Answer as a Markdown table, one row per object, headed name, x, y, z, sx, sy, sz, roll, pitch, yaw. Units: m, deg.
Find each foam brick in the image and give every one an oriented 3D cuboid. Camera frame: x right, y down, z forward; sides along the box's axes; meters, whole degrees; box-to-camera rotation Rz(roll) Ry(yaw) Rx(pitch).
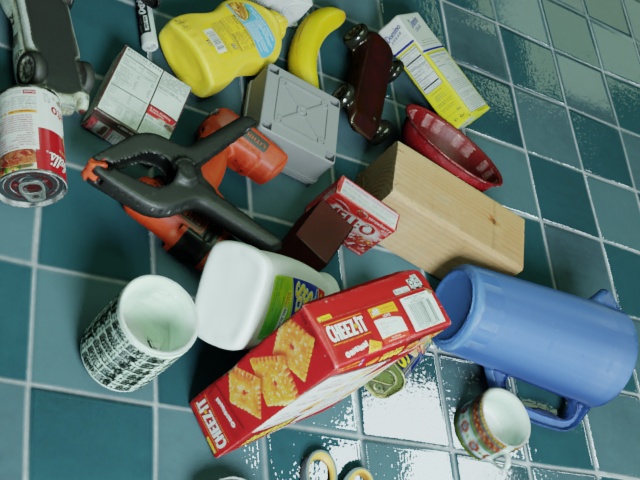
| name | x | y | z | sx | sy | sz | roll | pitch | yaw |
| --- | --- | --- | --- | --- | --- | --- | --- | --- | --- |
| foam brick | -0.008 | 0.001 | 1.212 | 0.051 | 0.053 | 0.078 | 44 | 44 | -7 |

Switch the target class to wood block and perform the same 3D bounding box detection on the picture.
| name | x | y | z | sx | sy | sz | roll | pitch | yaw |
| --- | --- | --- | --- | --- | --- | --- | --- | --- | --- |
| wood block | 0.148 | -0.022 | 1.329 | 0.206 | 0.090 | 0.090 | 29 | 47 | -21 |

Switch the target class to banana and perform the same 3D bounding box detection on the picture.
| name | x | y | z | sx | sy | sz | roll | pitch | yaw |
| --- | --- | --- | --- | --- | --- | --- | --- | --- | --- |
| banana | -0.008 | -0.252 | 1.396 | 0.069 | 0.037 | 0.197 | 46 | 42 | -35 |

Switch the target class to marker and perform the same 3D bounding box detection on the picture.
| name | x | y | z | sx | sy | sz | roll | pitch | yaw |
| --- | --- | --- | --- | --- | --- | --- | --- | --- | --- |
| marker | -0.207 | -0.276 | 1.257 | 0.020 | 0.020 | 0.121 | 8 | 58 | -35 |

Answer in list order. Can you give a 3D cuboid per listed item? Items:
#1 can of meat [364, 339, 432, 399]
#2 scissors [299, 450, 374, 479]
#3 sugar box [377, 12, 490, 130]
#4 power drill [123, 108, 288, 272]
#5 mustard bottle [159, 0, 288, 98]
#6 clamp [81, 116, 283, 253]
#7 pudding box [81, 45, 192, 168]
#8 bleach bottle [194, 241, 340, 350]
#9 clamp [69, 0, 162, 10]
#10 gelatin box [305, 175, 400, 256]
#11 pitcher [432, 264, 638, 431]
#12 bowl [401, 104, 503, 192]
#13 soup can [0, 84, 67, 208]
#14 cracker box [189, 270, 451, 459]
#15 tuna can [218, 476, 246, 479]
| name | x | y | z | sx | sy | sz | roll | pitch | yaw |
| --- | --- | --- | --- | --- | --- | --- | --- | --- | --- |
| can of meat | 0.069 | 0.113 | 1.200 | 0.102 | 0.058 | 0.083 | 50 | 41 | -2 |
| scissors | -0.007 | 0.287 | 1.051 | 0.096 | 0.016 | 0.201 | 46 | 44 | -4 |
| sugar box | 0.160 | -0.238 | 1.504 | 0.176 | 0.048 | 0.093 | 52 | 27 | 5 |
| power drill | -0.102 | -0.043 | 1.162 | 0.184 | 0.057 | 0.187 | 38 | 45 | -13 |
| mustard bottle | -0.101 | -0.243 | 1.293 | 0.096 | 0.058 | 0.191 | 54 | 44 | 2 |
| clamp | -0.139 | -0.072 | 1.091 | 0.209 | 0.036 | 0.164 | 10 | 57 | -28 |
| pudding box | -0.198 | -0.147 | 1.166 | 0.090 | 0.039 | 0.113 | 31 | 45 | -18 |
| bleach bottle | -0.036 | 0.058 | 1.088 | 0.068 | 0.102 | 0.250 | 20 | 6 | 23 |
| clamp | -0.251 | -0.331 | 1.239 | 0.120 | 0.039 | 0.171 | 3 | 60 | -34 |
| gelatin box | 0.037 | -0.027 | 1.252 | 0.089 | 0.073 | 0.030 | 33 | 49 | -18 |
| pitcher | 0.254 | 0.124 | 1.304 | 0.242 | 0.145 | 0.149 | 19 | 40 | -24 |
| bowl | 0.160 | -0.106 | 1.396 | 0.162 | 0.055 | 0.162 | 33 | 22 | -16 |
| soup can | -0.283 | -0.091 | 1.038 | 0.068 | 0.069 | 0.102 | 10 | 57 | -35 |
| cracker box | -0.004 | 0.117 | 1.022 | 0.163 | 0.214 | 0.072 | -15 | 71 | -44 |
| tuna can | -0.083 | 0.266 | 0.989 | 0.086 | 0.034 | 0.086 | 21 | 51 | -28 |
